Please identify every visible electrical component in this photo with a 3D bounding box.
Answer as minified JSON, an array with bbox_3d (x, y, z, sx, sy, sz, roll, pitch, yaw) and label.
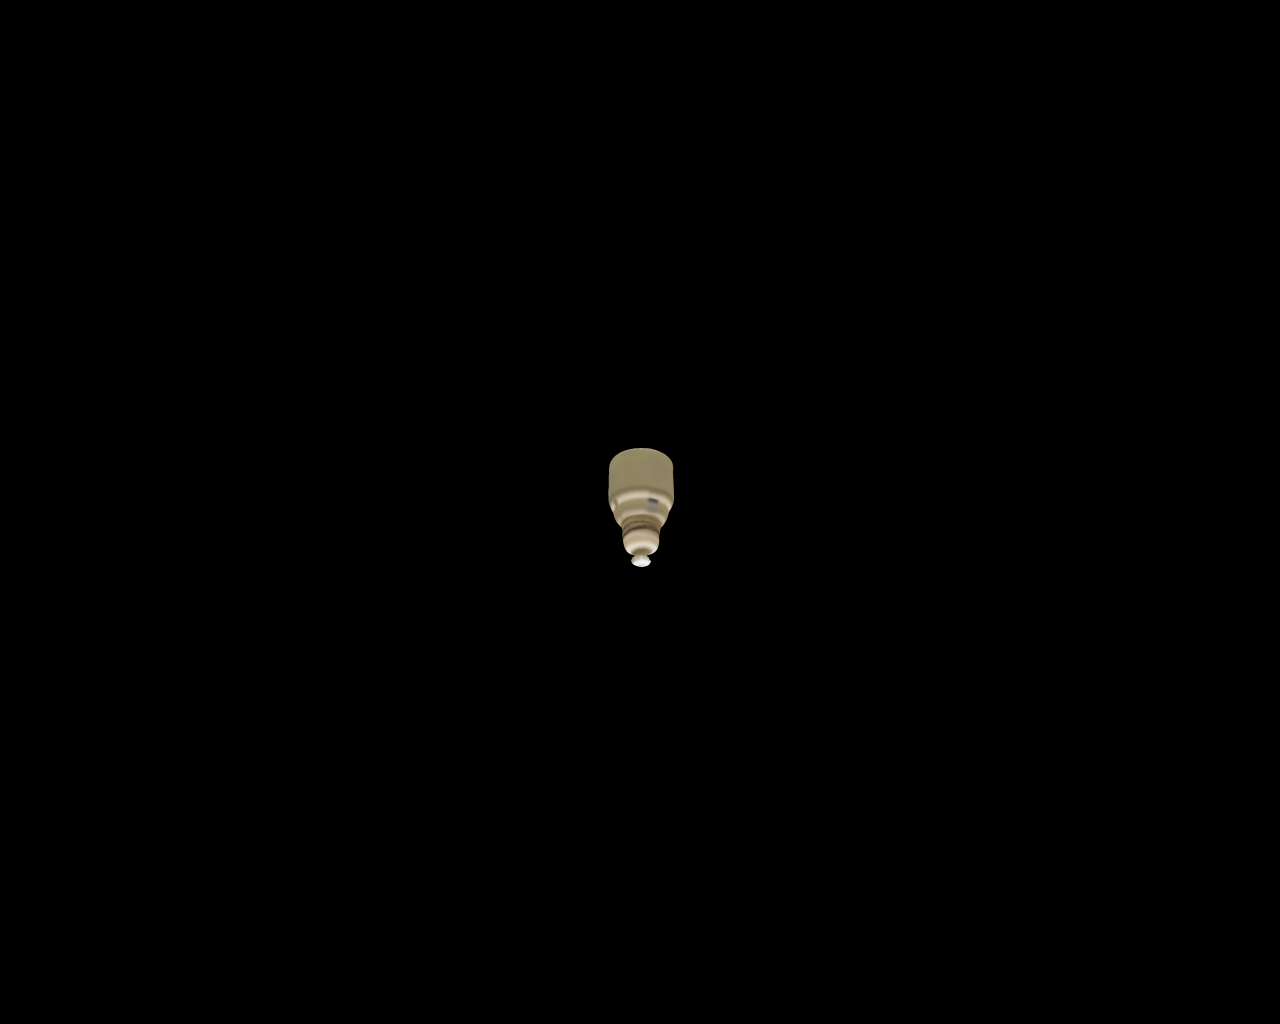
[{"bbox_3d":[0.001,-0.003,0.650,0.040,0.078,0.040,0,-29,0],"label":"electrical component"}]
